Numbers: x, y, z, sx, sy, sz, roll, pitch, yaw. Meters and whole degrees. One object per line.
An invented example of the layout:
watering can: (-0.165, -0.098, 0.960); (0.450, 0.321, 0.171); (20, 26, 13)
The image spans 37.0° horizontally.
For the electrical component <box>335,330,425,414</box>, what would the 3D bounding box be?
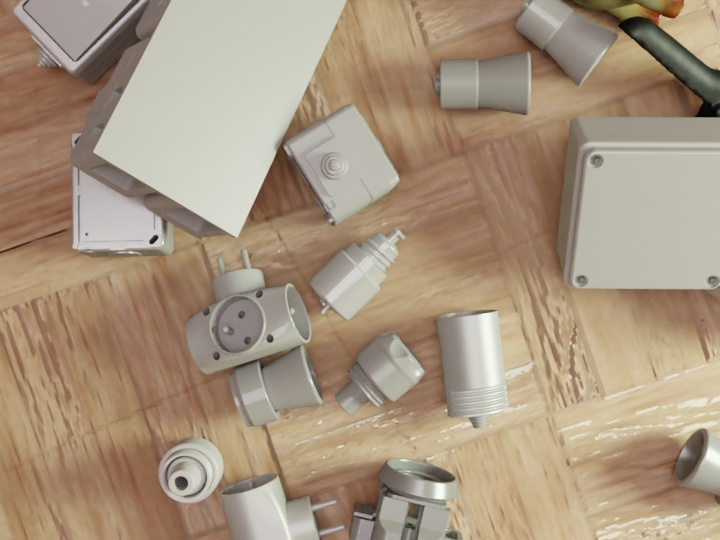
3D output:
electrical component: (0.011, 0.076, 0.757); (0.062, 0.043, 0.043); (-40, 91, 3)

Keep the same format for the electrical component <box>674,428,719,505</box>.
electrical component: (0.257, 0.143, 0.757); (0.055, 0.045, 0.045); (26, 92, -1)

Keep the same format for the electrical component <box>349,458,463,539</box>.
electrical component: (0.036, 0.167, 0.753); (0.078, 0.058, 0.057); (13, 95, 0)

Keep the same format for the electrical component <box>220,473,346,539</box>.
electrical component: (-0.051, 0.183, 0.761); (0.079, 0.043, 0.077); (-16, 92, 0)

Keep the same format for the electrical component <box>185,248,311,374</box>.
electrical component: (-0.082, 0.024, 0.754); (0.077, 0.044, 0.079); (-19, 74, 13)

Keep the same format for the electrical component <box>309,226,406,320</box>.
electrical component: (0.000, 0.000, 0.756); (0.078, 0.040, 0.040); (-44, 91, 1)

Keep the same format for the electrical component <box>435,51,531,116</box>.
electrical component: (0.085, -0.130, 0.752); (0.065, 0.044, 0.044); (0, 92, 5)

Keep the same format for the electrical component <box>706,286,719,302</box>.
electrical component: (0.299, -0.003, 0.744); (0.062, 0.061, 0.096); (40, 92, -1)

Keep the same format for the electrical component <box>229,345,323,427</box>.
electrical component: (-0.059, 0.082, 0.757); (0.055, 0.045, 0.045); (-20, 92, 1)

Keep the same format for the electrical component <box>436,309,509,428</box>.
electrical component: (0.080, 0.071, 0.757); (0.043, 0.043, 0.081); (-7, 92, 0)

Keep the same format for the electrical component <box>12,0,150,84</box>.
electrical component: (-0.190, -0.175, 0.741); (0.096, 0.061, 0.061); (-44, 91, 1)

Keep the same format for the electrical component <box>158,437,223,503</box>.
electrical component: (-0.120, 0.142, 0.750); (0.043, 0.062, 0.043); (0, 92, 0)

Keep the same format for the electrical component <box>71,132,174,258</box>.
electrical component: (-0.164, -0.058, 0.748); (0.062, 0.061, 0.096); (-1, 85, -2)

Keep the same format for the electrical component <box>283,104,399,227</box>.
electrical component: (-0.010, -0.071, 0.726); (0.061, 0.096, 0.061); (-32, 91, -1)

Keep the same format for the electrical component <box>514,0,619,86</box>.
electrical component: (0.141, -0.165, 0.751); (0.065, 0.044, 0.044); (38, 92, 4)

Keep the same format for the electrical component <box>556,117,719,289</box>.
electrical component: (0.193, -0.045, 0.726); (0.109, 0.056, 0.108); (0, 121, 0)

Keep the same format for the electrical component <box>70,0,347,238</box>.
electrical component: (-0.099, -0.126, 0.704); (0.105, 0.060, 0.186); (32, 72, -28)
